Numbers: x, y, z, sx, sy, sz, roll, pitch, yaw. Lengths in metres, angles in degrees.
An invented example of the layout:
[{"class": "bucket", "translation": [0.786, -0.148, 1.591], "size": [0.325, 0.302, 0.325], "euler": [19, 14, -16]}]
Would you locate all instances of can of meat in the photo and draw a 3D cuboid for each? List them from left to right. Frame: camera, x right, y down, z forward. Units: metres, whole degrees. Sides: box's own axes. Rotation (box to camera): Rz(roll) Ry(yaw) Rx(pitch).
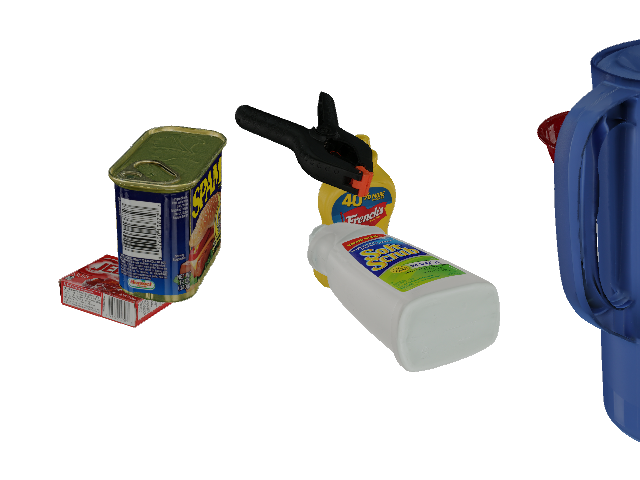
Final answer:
[{"class": "can of meat", "translation": [-0.098, -0.018, 0.703], "size": [0.057, 0.084, 0.102], "euler": [7, 26, 8]}]

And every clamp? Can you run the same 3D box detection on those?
[{"class": "clamp", "translation": [-0.010, -0.101, 1.101], "size": [0.120, 0.039, 0.172], "euler": [-13, 40, -22]}]

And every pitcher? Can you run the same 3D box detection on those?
[{"class": "pitcher", "translation": [0.219, 0.005, 0.638], "size": [0.149, 0.243, 0.144], "euler": [2, 22, 16]}]

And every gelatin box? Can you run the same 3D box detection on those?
[{"class": "gelatin box", "translation": [-0.190, 0.045, 1.010], "size": [0.089, 0.030, 0.073], "euler": [15, 25, 23]}]

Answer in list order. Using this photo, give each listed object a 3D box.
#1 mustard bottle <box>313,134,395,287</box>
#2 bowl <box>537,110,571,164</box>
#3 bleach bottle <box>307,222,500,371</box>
[{"class": "mustard bottle", "translation": [0.044, -0.037, 1.296], "size": [0.096, 0.192, 0.058], "euler": [-7, 29, -19]}, {"class": "bowl", "translation": [0.281, -0.076, 0.982], "size": [0.162, 0.055, 0.162], "euler": [-3, 24, 1]}, {"class": "bleach bottle", "translation": [0.051, 0.034, 0.959], "size": [0.102, 0.068, 0.251], "euler": [-13, 22, -24]}]
